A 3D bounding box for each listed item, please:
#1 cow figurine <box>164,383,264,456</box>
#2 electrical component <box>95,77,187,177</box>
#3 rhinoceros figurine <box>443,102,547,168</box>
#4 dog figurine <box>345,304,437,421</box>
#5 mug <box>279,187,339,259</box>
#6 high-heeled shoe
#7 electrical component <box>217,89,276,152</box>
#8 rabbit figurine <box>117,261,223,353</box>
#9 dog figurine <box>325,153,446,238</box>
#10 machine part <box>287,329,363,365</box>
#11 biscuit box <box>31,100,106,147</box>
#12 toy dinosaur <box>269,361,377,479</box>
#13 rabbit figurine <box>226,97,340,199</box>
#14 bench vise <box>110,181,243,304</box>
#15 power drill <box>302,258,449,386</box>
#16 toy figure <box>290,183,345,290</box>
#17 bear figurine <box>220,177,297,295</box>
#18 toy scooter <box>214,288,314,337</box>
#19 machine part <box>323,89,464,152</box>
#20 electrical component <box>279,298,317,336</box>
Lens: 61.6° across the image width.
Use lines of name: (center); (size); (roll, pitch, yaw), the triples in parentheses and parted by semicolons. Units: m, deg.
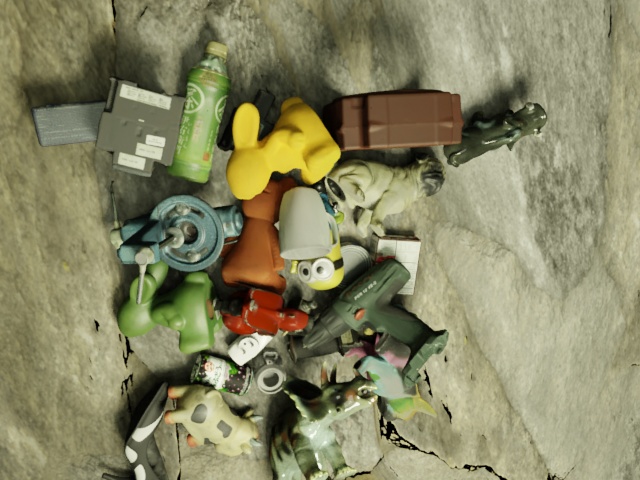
cow figurine: (-0.184, 0.330, 0.979); (0.127, 0.085, 0.194); (-12, 132, 12)
electrical component: (-0.270, -0.165, 0.806); (0.115, 0.058, 0.134); (15, 100, -15)
rhinoceros figurine: (0.310, -0.194, 0.970); (0.190, 0.112, 0.073); (-22, 105, 1)
dog figurine: (0.160, 0.252, 1.046); (0.191, 0.109, 0.219); (-47, 113, -2)
mug: (-0.016, -0.028, 0.862); (0.109, 0.081, 0.107); (1, 76, -33)
high-heeled shoe: (-0.292, 0.382, 0.985); (0.145, 0.086, 0.248); (29, 100, -20)
electrical component: (-0.117, -0.193, 0.902); (0.075, 0.048, 0.119); (21, 97, -17)
rabbit figurine: (-0.268, 0.117, 0.909); (0.170, 0.121, 0.158); (-8, 112, 4)
dog figurine: (0.117, -0.117, 0.961); (0.190, 0.121, 0.172); (-43, 112, -15)
machine part: (0.006, 0.188, 1.015); (0.139, 0.084, 0.039); (-17, 143, 0)
biscuit box: (-0.338, -0.190, 0.846); (0.203, 0.059, 0.062); (-9, 106, -11)
toy dinosaur: (-0.036, 0.378, 1.003); (0.131, 0.192, 0.404); (-1, 142, -31)
rabbit figurine: (-0.075, -0.138, 0.834); (0.173, 0.122, 0.162); (-35, 100, -4)
bench vise: (-0.240, -0.007, 0.810); (0.224, 0.241, 0.128); (4, 106, 6)
power drill: (0.103, 0.158, 0.938); (0.232, 0.208, 0.085); (-47, 141, -3)
toy figure: (0.001, -0.004, 0.942); (0.089, 0.082, 0.180); (6, 74, -42)
bear figurine: (-0.105, -0.013, 0.928); (0.120, 0.132, 0.196); (9, 74, 7)
toy scooter: (-0.110, 0.118, 0.890); (0.135, 0.184, 0.075); (32, 64, -52)
machine part: (0.112, -0.191, 0.875); (0.201, 0.201, 0.087); (-5, 100, -12)
electrical component: (-0.052, 0.142, 0.976); (0.045, 0.102, 0.078); (27, 73, -24)
